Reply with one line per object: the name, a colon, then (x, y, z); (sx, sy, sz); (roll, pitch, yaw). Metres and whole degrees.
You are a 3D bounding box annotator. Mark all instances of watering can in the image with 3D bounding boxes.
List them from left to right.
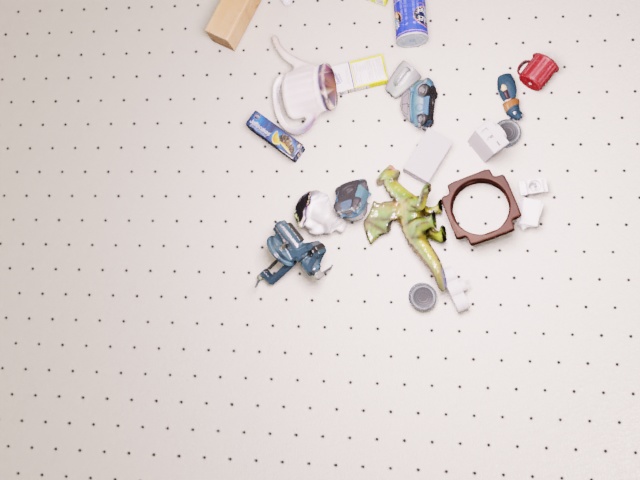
watering can: (-0.057, -0.514, 1.651); (0.223, 0.104, 0.349); (-8, 85, 24)

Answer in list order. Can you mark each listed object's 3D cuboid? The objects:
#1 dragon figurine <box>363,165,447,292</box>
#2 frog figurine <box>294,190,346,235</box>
dragon figurine: (0.256, -0.041, 1.598); (0.242, 0.122, 0.413); (-7, 80, 25)
frog figurine: (0.005, -0.082, 1.631); (0.159, 0.122, 0.139); (14, 76, -29)
